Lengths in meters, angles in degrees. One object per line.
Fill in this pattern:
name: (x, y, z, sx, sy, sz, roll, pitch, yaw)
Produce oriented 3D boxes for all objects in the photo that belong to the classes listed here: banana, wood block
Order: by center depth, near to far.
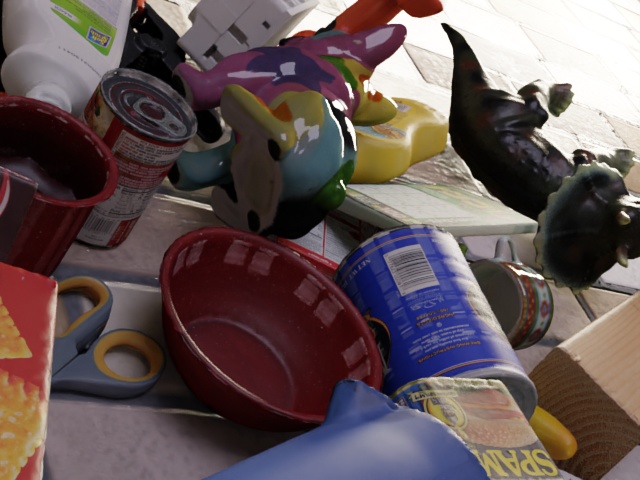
banana: (0.121, 0.094, 0.800, 0.037, 0.070, 0.198, 1, 46, -33)
wood block: (0.236, 0.119, 0.866, 0.091, 0.090, 0.205, 47, 32, 18)

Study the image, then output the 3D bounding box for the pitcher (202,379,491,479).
pitcher: (-0.027, 0.176, 0.493, 0.242, 0.145, 0.149, -10, 41, -47)

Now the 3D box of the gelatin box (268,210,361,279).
gelatin box: (-0.005, 0.001, 0.835, 0.073, 0.030, 0.089, 26, 32, -15)

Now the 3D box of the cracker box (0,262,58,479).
cracker box: (-0.157, 0.129, 0.370, 0.072, 0.164, 0.214, 20, 34, -23)

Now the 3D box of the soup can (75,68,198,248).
soup can: (-0.134, -0.052, 0.700, 0.068, 0.102, 0.068, 26, 32, -18)

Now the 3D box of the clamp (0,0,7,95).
clamp: (-0.254, -0.158, 0.785, 0.164, 0.036, 0.210, 4, 47, -53)

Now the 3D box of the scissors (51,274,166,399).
scissors: (-0.146, 0.086, 0.586, 0.096, 0.016, 0.201, 32, 31, -8)

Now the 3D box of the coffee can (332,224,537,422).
coffee can: (0.076, 0.073, 0.748, 0.102, 0.103, 0.140, 14, 38, -34)

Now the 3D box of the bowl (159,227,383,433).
bowl: (-0.041, 0.067, 0.681, 0.162, 0.055, 0.162, 26, 32, -18)

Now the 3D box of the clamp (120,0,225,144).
clamp: (-0.152, -0.149, 0.879, 0.120, 0.039, 0.171, 16, 33, -41)

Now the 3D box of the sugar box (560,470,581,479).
sugar box: (0.159, 0.225, 0.687, 0.093, 0.048, 0.176, 27, 28, -16)

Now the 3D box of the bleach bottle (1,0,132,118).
bleach bottle: (-0.191, -0.160, 0.778, 0.102, 0.068, 0.251, 29, 31, -25)

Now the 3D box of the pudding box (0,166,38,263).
pudding box: (-0.208, 0.004, 0.544, 0.090, 0.113, 0.039, 24, -3, -20)

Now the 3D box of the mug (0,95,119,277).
mug: (-0.184, -0.035, 0.644, 0.093, 0.082, 0.117, 8, 42, -40)

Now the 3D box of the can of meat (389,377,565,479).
can of meat: (0.089, 0.130, 0.632, 0.101, 0.058, 0.084, 9, 38, -39)

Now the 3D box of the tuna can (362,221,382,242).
tuna can: (0.069, -0.004, 0.915, 0.086, 0.034, 0.086, 26, 32, -18)

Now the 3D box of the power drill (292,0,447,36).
power drill: (0.025, -0.185, 0.968, 0.057, 0.188, 0.184, 51, 26, -18)

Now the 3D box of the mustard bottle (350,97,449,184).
mustard bottle: (0.039, -0.082, 0.950, 0.096, 0.058, 0.191, 14, 23, 24)
